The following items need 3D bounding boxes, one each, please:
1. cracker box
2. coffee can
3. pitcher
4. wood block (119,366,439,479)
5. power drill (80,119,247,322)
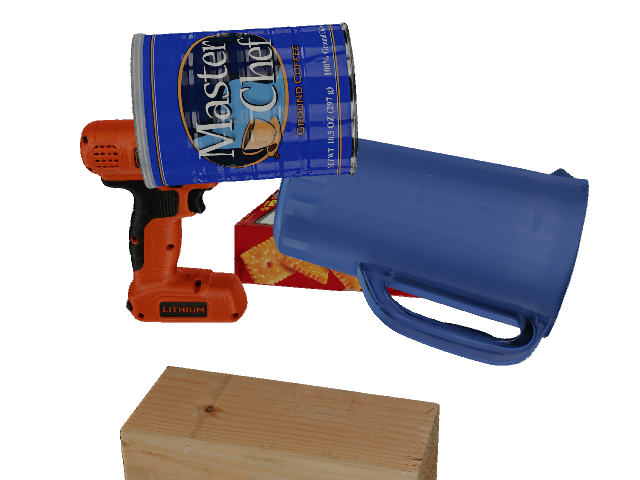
[{"bbox_3d":[0.034,0.002,1.113,0.214,0.072,0.164,5,16,12],"label":"cracker box"},{"bbox_3d":[-0.050,-0.090,0.714,0.140,0.103,0.103,-4,0,-3],"label":"coffee can"},{"bbox_3d":[0.086,-0.004,0.872,0.243,0.145,0.149,14,16,7],"label":"pitcher"},{"bbox_3d":[-0.025,0.160,0.756,0.206,0.090,0.090,6,27,15],"label":"wood block"},{"bbox_3d":[-0.106,-0.020,0.923,0.184,0.188,0.057,1,27,5],"label":"power drill"}]
